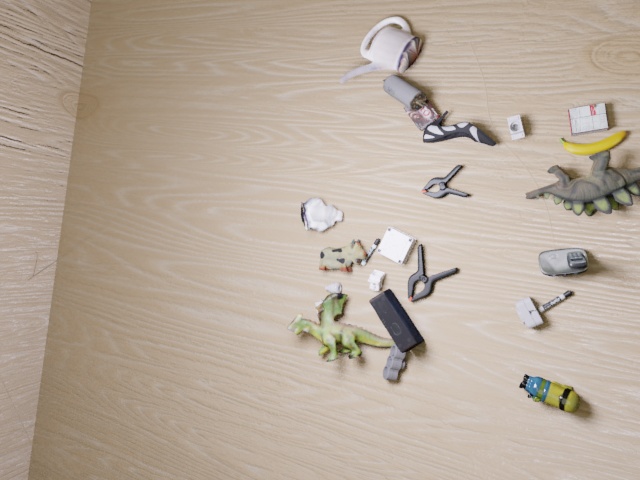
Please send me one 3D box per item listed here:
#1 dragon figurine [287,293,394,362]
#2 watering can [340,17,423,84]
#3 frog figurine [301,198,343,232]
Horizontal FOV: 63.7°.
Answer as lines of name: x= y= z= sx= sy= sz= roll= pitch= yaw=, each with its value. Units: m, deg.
dragon figurine: x=0.081 y=0.321 z=1.959 sx=0.410 sy=0.122 sz=0.243 roll=-12 pitch=88 yaw=5
watering can: x=0.243 y=-0.697 z=1.952 sx=0.226 sy=0.102 sz=0.350 roll=31 pitch=81 yaw=24
frog figurine: x=0.006 y=-0.103 z=2.051 sx=0.160 sy=0.121 sz=0.139 roll=-9 pitch=73 yaw=-13
